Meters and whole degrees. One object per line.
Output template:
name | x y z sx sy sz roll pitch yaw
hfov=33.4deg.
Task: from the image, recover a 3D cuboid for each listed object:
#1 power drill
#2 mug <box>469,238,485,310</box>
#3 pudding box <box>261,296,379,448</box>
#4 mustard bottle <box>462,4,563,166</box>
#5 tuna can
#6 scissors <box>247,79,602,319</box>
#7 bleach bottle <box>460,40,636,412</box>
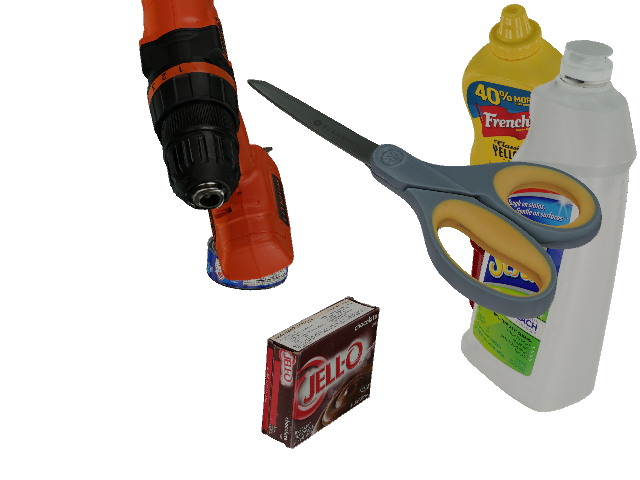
power drill | -0.063 -0.055 0.685 0.057 0.184 0.187 -13 -37 2
mug | 0.196 0.029 1.122 0.093 0.081 0.117 -5 31 -11
pudding box | 0.000 0.107 0.885 0.039 0.090 0.113 21 29 30
mustard bottle | 0.167 -0.113 0.892 0.096 0.191 0.058 19 54 30
tuna can | -0.075 0.020 1.103 0.086 0.034 0.086 5 21 -2
scissors | 0.055 -0.040 0.529 0.096 0.016 0.202 -26 54 -21
bleach bottle | 0.154 -0.012 0.712 0.068 0.251 0.103 -16 35 -27
